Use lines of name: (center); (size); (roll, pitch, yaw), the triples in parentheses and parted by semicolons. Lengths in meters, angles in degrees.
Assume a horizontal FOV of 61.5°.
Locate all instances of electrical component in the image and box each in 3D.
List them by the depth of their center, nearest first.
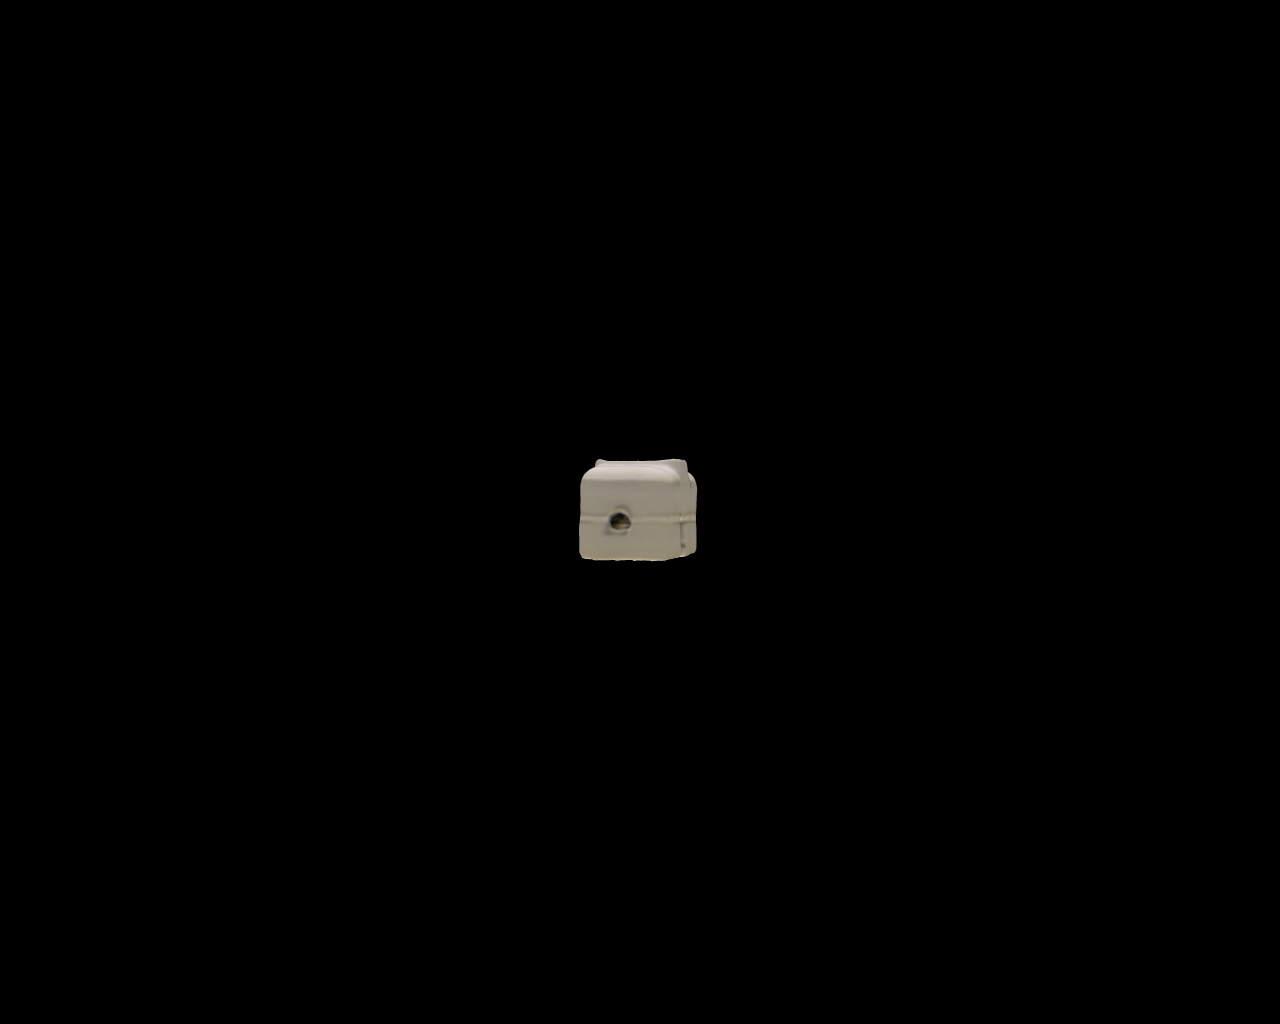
electrical component: (0.001, -0.003, 0.650); (0.054, 0.059, 0.095); (0, 0, 15)
